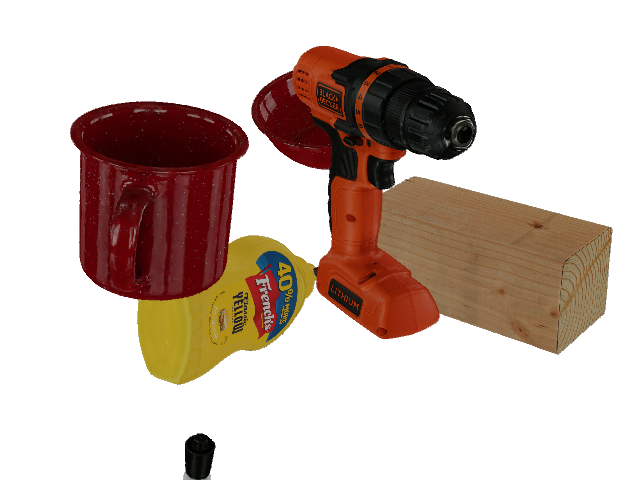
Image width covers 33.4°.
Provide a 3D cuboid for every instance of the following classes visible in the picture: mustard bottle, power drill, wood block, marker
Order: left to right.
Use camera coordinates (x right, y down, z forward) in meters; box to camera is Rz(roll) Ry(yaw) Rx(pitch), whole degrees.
[{"bbox_3d":[-0.082,0.173,0.688,0.020,0.121,0.020,7,31,-4],"label":"marker"},{"bbox_3d":[-0.065,0.047,0.881,0.058,0.096,0.191,11,17,34],"label":"mustard bottle"},{"bbox_3d":[0.044,-0.031,0.733,0.057,0.188,0.185,-14,26,-25],"label":"power drill"},{"bbox_3d":[0.146,0.016,0.968,0.206,0.090,0.090,18,32,36],"label":"wood block"}]

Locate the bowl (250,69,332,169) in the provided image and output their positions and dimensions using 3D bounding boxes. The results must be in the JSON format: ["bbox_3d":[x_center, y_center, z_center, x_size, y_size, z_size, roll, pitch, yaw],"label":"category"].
[{"bbox_3d":[0.010,-0.122,1.115,0.162,0.055,0.162,-4,40,3],"label":"bowl"}]

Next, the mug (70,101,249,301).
[{"bbox_3d":[-0.089,-0.015,0.567,0.093,0.081,0.117,8,28,0],"label":"mug"}]
